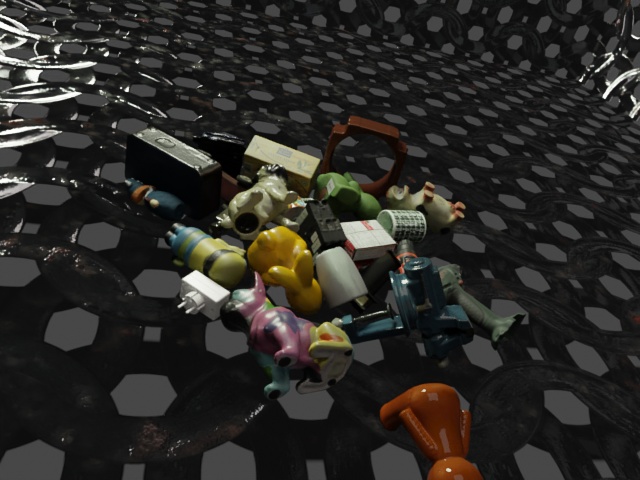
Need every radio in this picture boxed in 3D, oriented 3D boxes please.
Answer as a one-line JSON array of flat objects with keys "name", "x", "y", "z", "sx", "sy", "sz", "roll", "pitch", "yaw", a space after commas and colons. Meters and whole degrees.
[{"name": "radio", "x": -0.328, "y": -0.151, "z": 1.198, "sx": 0.230, "sy": 0.131, "sz": 0.073, "roll": 28, "pitch": 38, "yaw": 17}]

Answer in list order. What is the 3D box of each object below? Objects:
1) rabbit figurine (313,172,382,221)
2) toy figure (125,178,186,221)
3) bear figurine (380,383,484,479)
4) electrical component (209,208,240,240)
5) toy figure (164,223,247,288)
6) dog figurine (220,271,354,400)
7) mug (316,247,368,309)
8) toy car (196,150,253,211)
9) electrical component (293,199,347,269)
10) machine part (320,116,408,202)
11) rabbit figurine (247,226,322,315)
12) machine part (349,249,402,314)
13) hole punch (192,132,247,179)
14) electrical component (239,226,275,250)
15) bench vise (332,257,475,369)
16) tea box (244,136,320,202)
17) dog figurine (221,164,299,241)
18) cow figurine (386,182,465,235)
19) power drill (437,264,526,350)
[{"name": "rabbit figurine", "x": 0.070, "y": -0.091, "z": 1.325, "sx": 0.170, "sy": 0.121, "sz": 0.159, "roll": 20, "pitch": 25, "yaw": -29}, {"name": "toy figure", "x": -0.364, "y": -0.088, "z": 1.161, "sx": 0.155, "sy": 0.064, "sz": 0.058, "roll": 24, "pitch": 73, "yaw": 19}, {"name": "bear figurine", "x": 0.177, "y": 0.318, "z": 0.792, "sx": 0.120, "sy": 0.132, "sz": 0.196, "roll": 1, "pitch": 55, "yaw": -19}, {"name": "electrical component", "x": -0.195, "y": -0.035, "z": 1.166, "sx": 0.078, "sy": 0.045, "sz": 0.102, "roll": 22, "pitch": 35, "yaw": 7}, {"name": "toy figure", "x": -0.223, "y": 0.031, "z": 1.027, "sx": 0.180, "sy": 0.082, "sz": 0.089, "roll": 31, "pitch": 18, "yaw": 16}, {"name": "dog figurine", "x": -0.063, "y": 0.148, "z": 0.915, "sx": 0.191, "sy": 0.108, "sz": 0.219, "roll": -4, "pitch": 37, "yaw": -26}, {"name": "mug", "x": 0.031, "y": 0.072, "z": 1.039, "sx": 0.081, "sy": 0.109, "sz": 0.107, "roll": -16, "pitch": 82, "yaw": -30}, {"name": "toy car", "x": -0.239, "y": -0.137, "z": 1.254, "sx": 0.202, "sy": 0.089, "sz": 0.053, "roll": 33, "pitch": 15, "yaw": 25}, {"name": "electrical component", "x": -0.002, "y": -0.003, "z": 1.128, "sx": 0.058, "sy": 0.115, "sz": 0.134, "roll": -9, "pitch": 67, "yaw": -30}, {"name": "machine part", "x": 0.112, "y": -0.207, "z": 1.397, "sx": 0.201, "sy": 0.201, "sz": 0.087, "roll": 15, "pitch": 31, "yaw": -2}, {"name": "rabbit figurine", "x": -0.050, "y": 0.060, "z": 1.010, "sx": 0.122, "sy": 0.162, "sz": 0.173, "roll": -29, "pitch": 80, "yaw": -15}, {"name": "machine part", "x": 0.107, "y": 0.078, "z": 1.079, "sx": 0.084, "sy": 0.039, "sz": 0.139, "roll": 42, "pitch": 84, "yaw": 22}, {"name": "hole punch", "x": -0.246, "y": -0.209, "z": 1.337, "sx": 0.142, "sy": 0.115, "sz": 0.092, "roll": 12, "pitch": 27, "yaw": -8}, {"name": "electrical component", "x": -0.126, "y": -0.003, "z": 1.170, "sx": 0.094, "sy": 0.021, "sz": 0.063, "roll": -15, "pitch": 45, "yaw": -38}, {"name": "bench vise", "x": 0.145, "y": 0.147, "z": 0.974, "sx": 0.241, "sy": 0.223, "sz": 0.129, "roll": -15, "pitch": 31, "yaw": 7}, {"name": "tea box", "x": -0.093, "y": -0.169, "z": 1.283, "sx": 0.170, "sy": 0.098, "sz": 0.068, "roll": 21, "pitch": 59, "yaw": 2}, {"name": "dog figurine", "x": -0.138, "y": -0.090, "z": 1.151, "sx": 0.172, "sy": 0.121, "sz": 0.191, "roll": -2, "pitch": 31, "yaw": -21}, {"name": "cow figurine", "x": 0.256, "y": -0.078, "z": 1.369, "sx": 0.195, "sy": 0.127, "sz": 0.085, "roll": 29, "pitch": 34, "yaw": -7}, {"name": "power drill", "x": 0.316, "y": 0.126, "z": 1.117, "sx": 0.207, "sy": 0.086, "sz": 0.232, "roll": 41, "pitch": 27, "yaw": 23}]
